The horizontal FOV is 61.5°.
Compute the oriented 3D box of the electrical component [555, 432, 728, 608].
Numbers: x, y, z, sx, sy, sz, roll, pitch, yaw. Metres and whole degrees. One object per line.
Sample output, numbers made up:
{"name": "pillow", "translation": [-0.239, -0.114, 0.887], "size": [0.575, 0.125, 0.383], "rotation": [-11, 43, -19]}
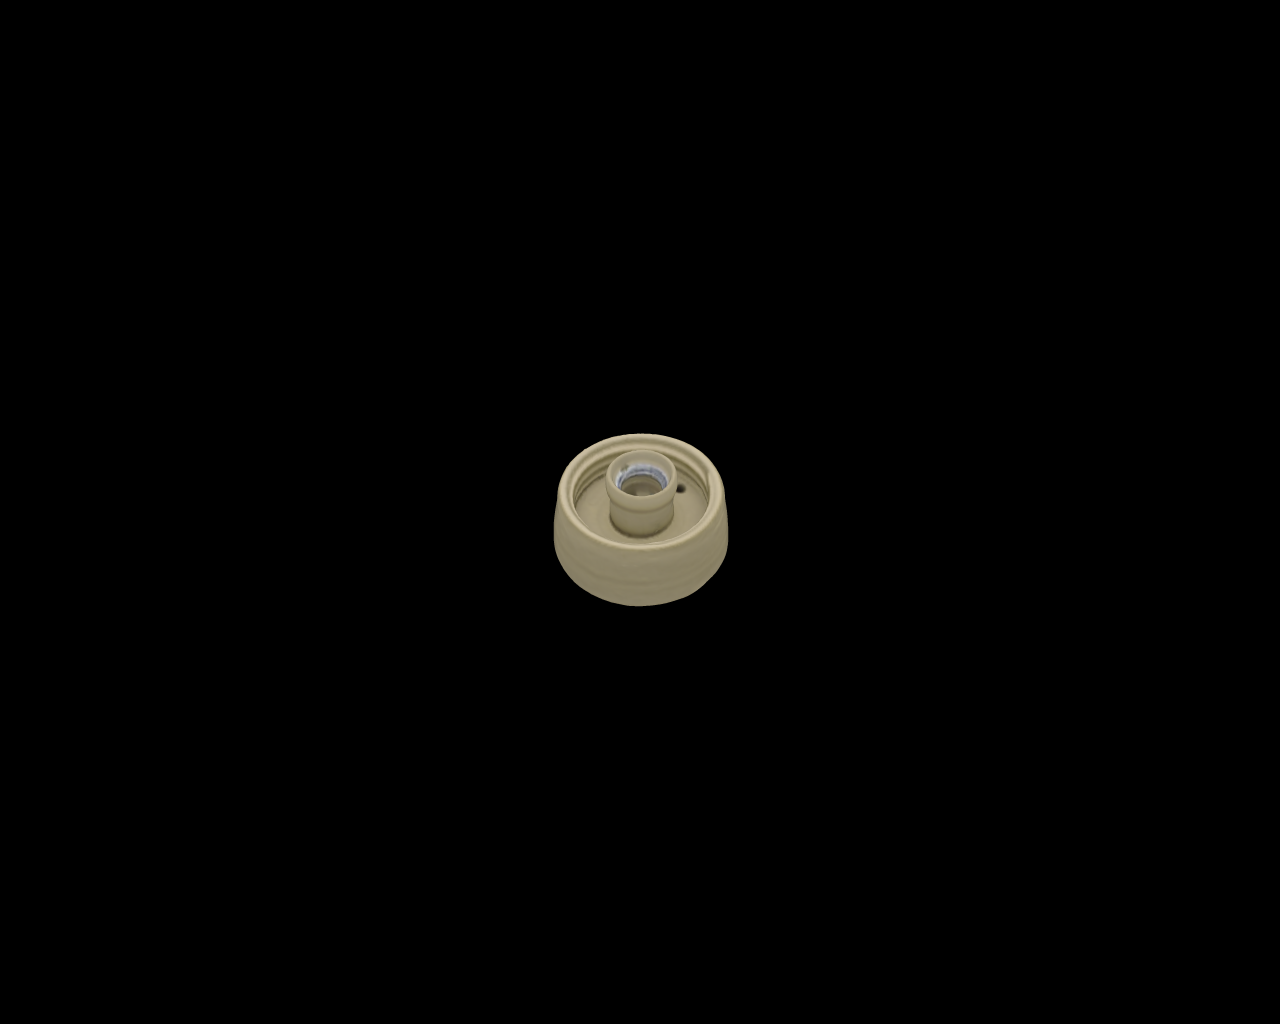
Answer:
{"name": "electrical component", "translation": [0.001, -0.003, 0.650], "size": [0.108, 0.108, 0.060], "rotation": [0, -44, 0]}
